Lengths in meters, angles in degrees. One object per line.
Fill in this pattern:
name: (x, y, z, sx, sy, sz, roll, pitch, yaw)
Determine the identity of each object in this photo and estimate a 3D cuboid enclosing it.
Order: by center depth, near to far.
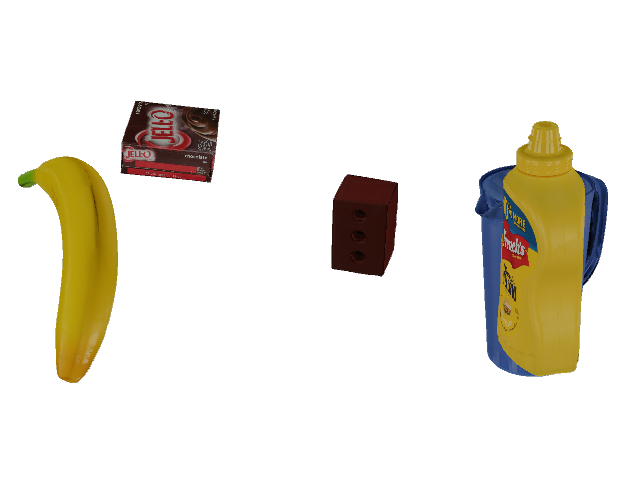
banana: (-0.166, 0.003, 0.727, 0.037, 0.198, 0.070, 18, -55, -37)
mustard bottle: (0.170, 0.001, 0.821, 0.058, 0.192, 0.096, -6, 26, -5)
foam brick: (0.042, -0.015, 1.013, 0.053, 0.078, 0.051, 8, 31, 14)
pudding box: (-0.150, -0.100, 1.072, 0.090, 0.039, 0.113, 6, 27, -6)
pitcher: (0.267, 0.034, 1.293, 0.149, 0.243, 0.145, 3, 24, 14)
